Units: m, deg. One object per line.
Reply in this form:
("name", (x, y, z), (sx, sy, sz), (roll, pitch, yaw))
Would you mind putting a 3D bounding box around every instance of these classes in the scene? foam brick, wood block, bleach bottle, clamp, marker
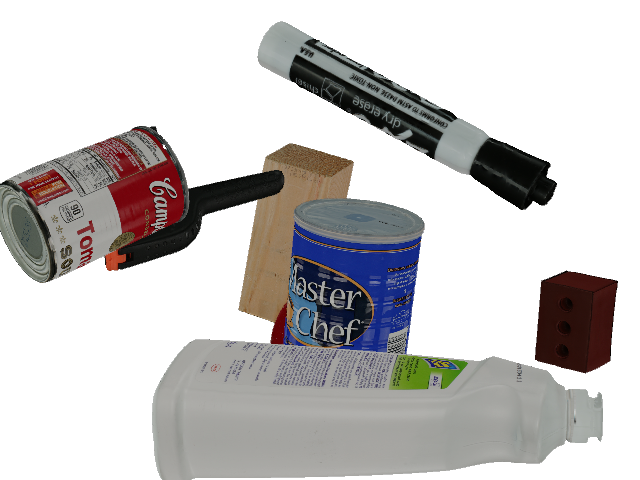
("foam brick", (0.229, 0.072, 0.957), (0.053, 0.078, 0.051), (12, 18, 37))
("wood block", (-0.032, -0.006, 1.343), (0.090, 0.206, 0.090), (18, 23, 15))
("bleach bottle", (0.036, 0.102, 0.626), (0.251, 0.068, 0.102), (1, 18, 10))
("clamp", (-0.156, -0.042, 1.046), (0.165, 0.036, 0.209), (24, 41, 21))
("marker", (0.030, -0.045, 0.387), (0.121, 0.020, 0.020), (31, 11, 18))

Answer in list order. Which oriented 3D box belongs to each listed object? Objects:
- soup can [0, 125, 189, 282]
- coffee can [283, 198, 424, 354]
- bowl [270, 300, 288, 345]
("soup can", (-0.143, -0.024, 0.670), (0.102, 0.068, 0.069), (-28, 16, -34))
("coffee can", (0.024, 0.047, 0.852), (0.103, 0.140, 0.103), (5, 17, -2))
("bowl", (0.002, 0.101, 1.070), (0.162, 0.162, 0.055), (0, -16, 43))
